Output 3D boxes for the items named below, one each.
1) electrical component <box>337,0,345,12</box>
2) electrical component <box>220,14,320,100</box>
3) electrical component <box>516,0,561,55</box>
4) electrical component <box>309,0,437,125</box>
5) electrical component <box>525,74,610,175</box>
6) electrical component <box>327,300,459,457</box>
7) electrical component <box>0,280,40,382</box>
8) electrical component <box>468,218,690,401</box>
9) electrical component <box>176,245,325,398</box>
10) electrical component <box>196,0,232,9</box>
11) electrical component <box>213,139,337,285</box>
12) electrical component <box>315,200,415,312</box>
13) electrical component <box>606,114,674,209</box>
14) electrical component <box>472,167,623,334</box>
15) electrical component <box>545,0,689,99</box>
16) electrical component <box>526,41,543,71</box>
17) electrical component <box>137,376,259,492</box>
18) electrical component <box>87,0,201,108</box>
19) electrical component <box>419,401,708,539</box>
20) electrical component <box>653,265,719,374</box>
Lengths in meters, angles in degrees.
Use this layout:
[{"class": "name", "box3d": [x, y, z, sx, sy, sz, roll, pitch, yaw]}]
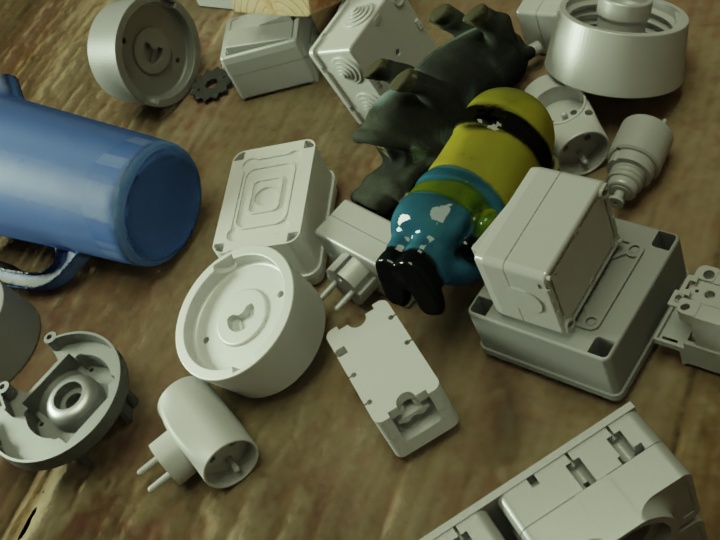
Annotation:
[{"class": "electrical component", "box3d": [0.012, -0.229, 1.000, 0.062, 0.048, 0.048, 32, 70, 32]}, {"class": "electrical component", "box3d": [-0.091, -0.209, 1.018, 0.096, 0.061, 0.061, -11, 49, 16]}, {"class": "electrical component", "box3d": [0.183, -0.219, 0.908, 0.077, 0.047, 0.065, 14, 60, 33]}, {"class": "electrical component", "box3d": [0.016, -0.186, 0.925, 0.048, 0.099, 0.099, 6, 55, 45]}, {"class": "electrical component", "box3d": [0.142, -0.106, 0.836, 0.079, 0.044, 0.077, -25, 47, 5]}, {"class": "electrical component", "box3d": [0.023, 0.075, 0.734, 0.050, 0.055, 0.089, -31, 46, -2]}, {"class": "electrical component", "box3d": [-0.337, 0.051, 0.918, 0.108, 0.060, 0.108, -13, 49, 15]}, {"class": "electrical component", "box3d": [0.147, 0.018, 0.723, 0.109, 0.056, 0.108, 19, 63, 35]}, {"class": "electrical component", "box3d": [-0.076, 0.043, 0.799, 0.108, 0.060, 0.108, -18, 54, 27]}, {"class": "electrical component", "box3d": [-0.149, -0.344, 1.095, 0.089, 0.150, 0.061, 14, 61, 33]}, {"class": "electrical component", "box3d": [-0.066, -0.043, 0.872, 0.078, 0.057, 0.113, -8, 50, 19]}, {"class": "electrical component", "box3d": [0.000, 0.000, 0.813, 0.083, 0.047, 0.075, 29, 69, 39]}, {"class": "electrical component", "box3d": [0.201, -0.078, 0.789, 0.040, 0.040, 0.078, 12, 59, 32]}, {"class": "electrical component", "box3d": [0.120, -0.019, 0.682, 0.061, 0.061, 0.096, 18, 62, 35]}, {"class": "electrical component", "box3d": [0.201, -0.182, 0.831, 0.108, 0.060, 0.108, 2, 33, -1]}, {"class": "electrical component", "box3d": [0.125, -0.174, 0.907, 0.061, 0.035, 0.035, -28, 46, -3]}, {"class": "electrical component", "box3d": [-0.123, 0.126, 0.769, 0.079, 0.043, 0.077, -39, 47, -8]}, {"class": "electrical component", "box3d": [-0.216, -0.214, 1.053, 0.060, 0.108, 0.108, 9, 57, 38]}, {"class": "electrical component", "box3d": [0.097, 0.169, 0.588, 0.186, 0.105, 0.060, -33, 47, -3]}, {"class": "electrical component", "box3d": [0.227, 0.033, 0.669, 0.081, 0.063, 0.042, 19, 64, 35]}]
